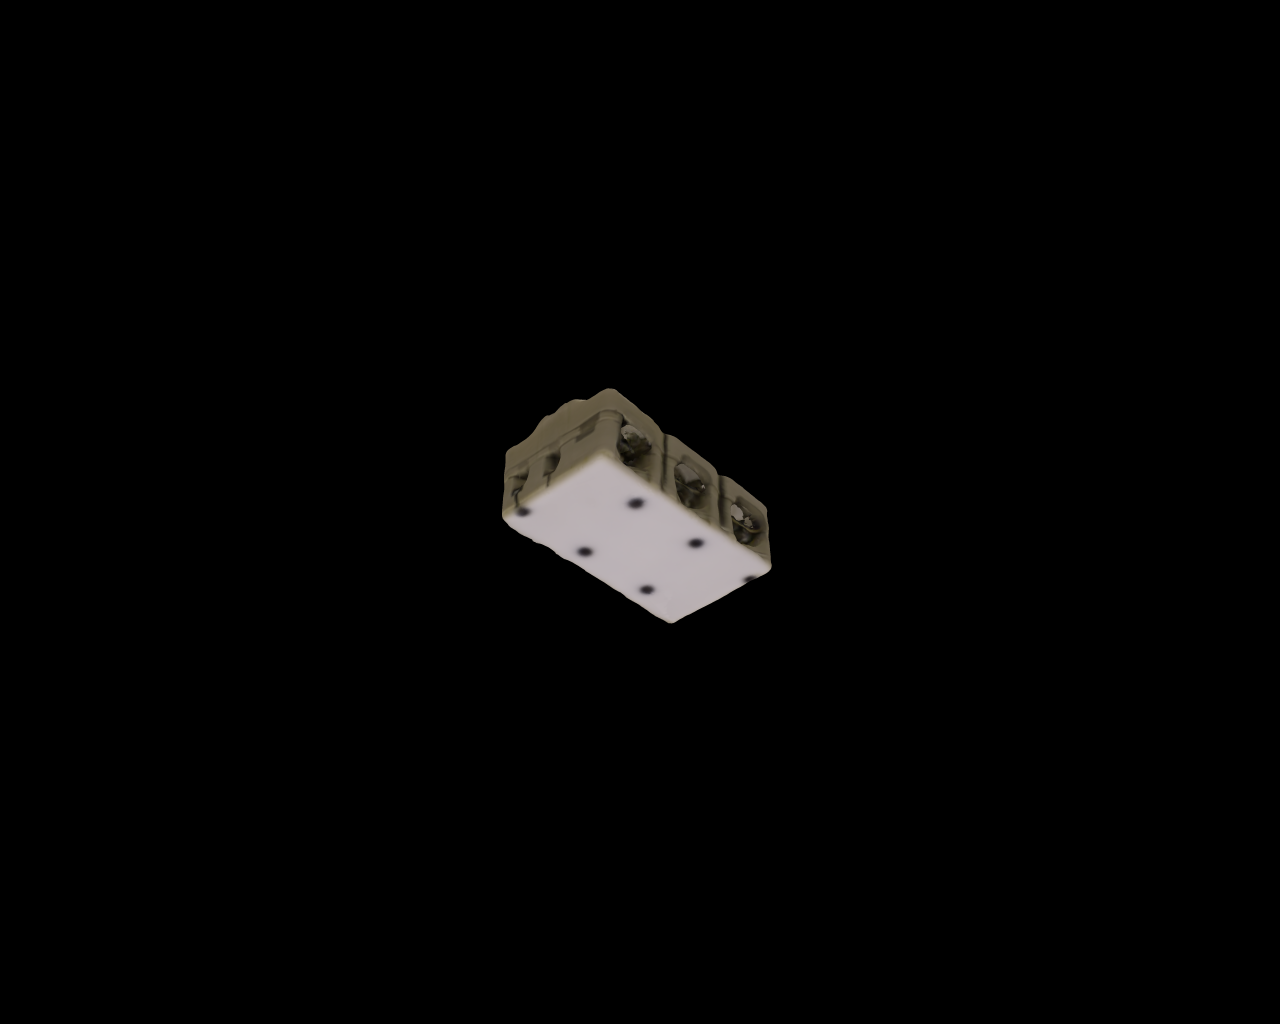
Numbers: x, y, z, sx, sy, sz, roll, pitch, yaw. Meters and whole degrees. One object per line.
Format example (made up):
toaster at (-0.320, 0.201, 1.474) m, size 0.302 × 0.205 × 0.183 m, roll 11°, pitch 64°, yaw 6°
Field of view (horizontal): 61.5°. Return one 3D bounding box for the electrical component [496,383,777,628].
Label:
electrical component at (0.001, -0.003, 0.650) m, size 0.089 × 0.062 × 0.150 m, roll -30°, pitch -49°, yaw 31°
